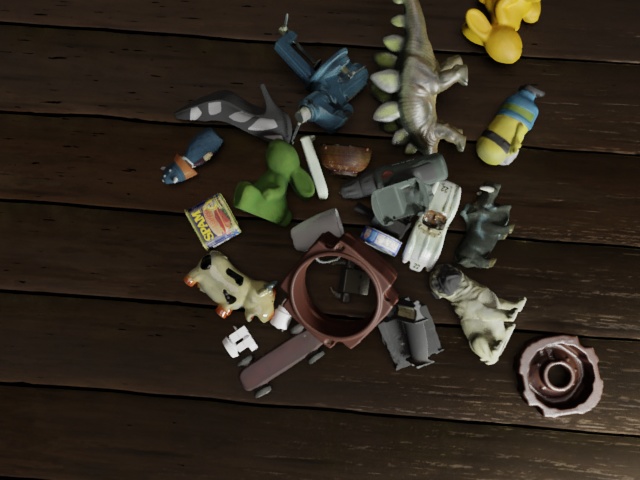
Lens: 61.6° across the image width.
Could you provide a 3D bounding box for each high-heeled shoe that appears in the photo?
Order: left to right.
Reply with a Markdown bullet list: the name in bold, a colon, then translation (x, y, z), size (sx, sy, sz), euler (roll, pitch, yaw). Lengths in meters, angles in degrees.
- **high-heeled shoe**: translation (-0.186, -0.252, 1.175), size (0.249, 0.086, 0.145), euler (-10, 118, 18)

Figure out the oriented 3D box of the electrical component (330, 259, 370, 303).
- **electrical component**: translation (0.064, 0.084, 1.148), size (0.078, 0.045, 0.102), euler (3, 89, -27)

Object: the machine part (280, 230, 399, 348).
- **machine part**: translation (0.038, 0.100, 1.072), size (0.201, 0.087, 0.201), euler (42, 113, 4)

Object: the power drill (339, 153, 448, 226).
- **power drill**: translation (0.142, -0.099, 1.064), size (0.232, 0.207, 0.085), euler (-16, 104, 13)

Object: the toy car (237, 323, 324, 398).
- **toy car**: translation (-0.081, 0.249, 1.134), size (0.202, 0.053, 0.089), euler (-34, 77, 3)

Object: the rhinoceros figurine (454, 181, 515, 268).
- **rhinoceros figurine**: translation (0.346, -0.029, 1.137), size (0.112, 0.073, 0.190), euler (21, 89, 13)

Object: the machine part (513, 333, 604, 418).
- **machine part**: translation (0.492, 0.279, 1.119), size (0.179, 0.056, 0.179), euler (0, 86, 2)

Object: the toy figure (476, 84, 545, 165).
- **toy figure**: translation (0.402, -0.242, 1.141), size (0.089, 0.082, 0.180), euler (27, 95, 21)

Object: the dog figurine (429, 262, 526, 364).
- **dog figurine**: translation (0.306, 0.153, 1.123), size (0.191, 0.121, 0.172), euler (24, 102, 26)

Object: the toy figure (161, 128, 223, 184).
- **toy figure**: translation (-0.277, -0.175, 1.162), size (0.154, 0.064, 0.057), euler (-44, 125, 3)

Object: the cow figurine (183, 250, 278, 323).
- **cow figurine**: translation (-0.175, 0.100, 1.133), size (0.195, 0.085, 0.127), euler (42, 94, 4)

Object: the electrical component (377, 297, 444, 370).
- **electrical component**: translation (0.182, 0.190, 1.130), size (0.115, 0.058, 0.134), euler (-24, 87, -2)

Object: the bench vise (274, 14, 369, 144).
- **bench vise**: translation (-0.016, -0.341, 1.118), size (0.240, 0.129, 0.223), euler (47, 69, -2)

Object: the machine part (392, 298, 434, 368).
- **machine part**: translation (0.186, 0.183, 1.071), size (0.039, 0.084, 0.138), euler (-17, 96, -33)

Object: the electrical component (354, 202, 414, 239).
- **electrical component**: translation (0.136, -0.058, 1.135), size (0.119, 0.075, 0.047), euler (32, 119, 5)

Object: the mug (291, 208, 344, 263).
- **mug**: translation (-0.002, -0.003, 1.141), size (0.107, 0.081, 0.109), euler (-13, 99, 10)

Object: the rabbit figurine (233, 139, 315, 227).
- **rabbit figurine**: translation (-0.088, -0.123, 1.123), size (0.159, 0.121, 0.170), euler (22, 90, -4)

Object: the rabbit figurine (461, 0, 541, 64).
- **rabbit figurine**: translation (0.386, -0.460, 1.135), size (0.162, 0.122, 0.173), euler (5, 88, 6)

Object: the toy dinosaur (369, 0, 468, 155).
- **toy dinosaur**: translation (0.201, -0.325, 1.109), size (0.199, 0.105, 0.470), euler (-4, 104, 5)

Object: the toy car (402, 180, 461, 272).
- **toy car**: translation (0.235, -0.030, 1.134), size (0.073, 0.056, 0.201), euler (20, 95, 2)
